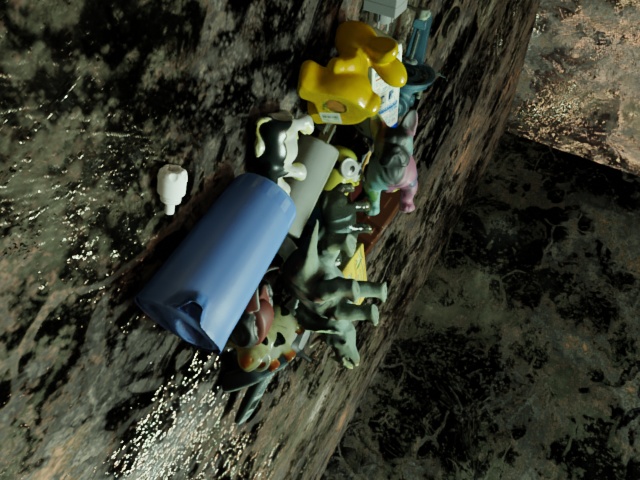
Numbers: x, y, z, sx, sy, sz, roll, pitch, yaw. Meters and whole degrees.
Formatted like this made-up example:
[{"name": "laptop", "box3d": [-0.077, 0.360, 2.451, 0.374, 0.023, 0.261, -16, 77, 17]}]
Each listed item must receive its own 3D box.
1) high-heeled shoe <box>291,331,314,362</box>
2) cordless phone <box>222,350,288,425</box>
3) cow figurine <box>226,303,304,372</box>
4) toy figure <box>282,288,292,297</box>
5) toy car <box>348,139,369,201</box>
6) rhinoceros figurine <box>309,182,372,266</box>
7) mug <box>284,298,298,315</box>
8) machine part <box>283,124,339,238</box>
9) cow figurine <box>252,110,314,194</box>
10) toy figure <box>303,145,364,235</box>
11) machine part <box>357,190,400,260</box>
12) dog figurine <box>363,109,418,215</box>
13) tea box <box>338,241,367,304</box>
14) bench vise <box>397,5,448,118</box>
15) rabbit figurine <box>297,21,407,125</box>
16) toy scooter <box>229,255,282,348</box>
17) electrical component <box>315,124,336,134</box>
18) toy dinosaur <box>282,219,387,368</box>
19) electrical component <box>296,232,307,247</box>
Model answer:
[{"name": "high-heeled shoe", "box3d": [-0.036, 0.184, 1.320, 0.145, 0.086, 0.249, 49, 43, -36]}, {"name": "cordless phone", "box3d": [-0.154, 0.312, 1.109, 0.184, 0.089, 0.146, -65, 161, 13]}, {"name": "cow figurine", "box3d": [-0.107, 0.186, 1.043, 0.085, 0.127, 0.195, -38, -172, 23]}, {"name": "toy figure", "box3d": [-0.034, 0.083, 1.170, 0.064, 0.058, 0.154, -36, 174, 27]}, {"name": "toy car", "box3d": [0.066, -0.137, 1.174, 0.089, 0.053, 0.202, -49, 156, -22]}, {"name": "rhinoceros figurine", "box3d": [0.034, -0.021, 1.005, 0.112, 0.073, 0.190, -27, 148, -20]}, {"name": "mug", "box3d": [-0.045, 0.161, 1.212, 0.107, 0.081, 0.109, -33, 143, -46]}, {"name": "machine part", "box3d": [-0.035, -0.093, 0.935, 0.243, 0.079, 0.079, -65, 160, 0]}, {"name": "cow figurine", "box3d": [-0.071, -0.114, 0.831, 0.098, 0.068, 0.167, -28, 136, -52]}, {"name": "toy figure", "box3d": [0.014, -0.098, 1.053, 0.180, 0.089, 0.082, -60, 169, 12]}, {"name": "machine part", "box3d": [0.121, -0.045, 1.303, 0.201, 0.087, 0.201, -53, 176, -32]}, {"name": "dog figurine", "box3d": [0.140, -0.166, 1.056, 0.192, 0.109, 0.219, -83, 173, -50]}, {"name": "tea box", "box3d": [0.051, 0.086, 1.178, 0.098, 0.068, 0.169, -53, 149, -33]}, {"name": "bench vise", "box3d": [0.196, -0.378, 1.134, 0.224, 0.129, 0.240, -52, 161, -39]}, {"name": "rabbit figurine", "box3d": [0.053, -0.284, 0.867, 0.121, 0.163, 0.173, 48, 50, -56]}, {"name": "toy scooter", "box3d": [-0.112, 0.088, 0.936, 0.135, 0.075, 0.183, -38, 128, -55]}, {"name": "electrical component", "box3d": [0.017, -0.229, 0.988, 0.063, 0.021, 0.094, -65, 160, 1]}, {"name": "toy dinosaur", "box3d": [0.001, 0.084, 0.989, 0.404, 0.192, 0.131, 58, 33, -42]}, {"name": "electrical component", "box3d": [-0.002, -0.003, 1.156, 0.134, 0.058, 0.114, -41, 147, -51]}]
